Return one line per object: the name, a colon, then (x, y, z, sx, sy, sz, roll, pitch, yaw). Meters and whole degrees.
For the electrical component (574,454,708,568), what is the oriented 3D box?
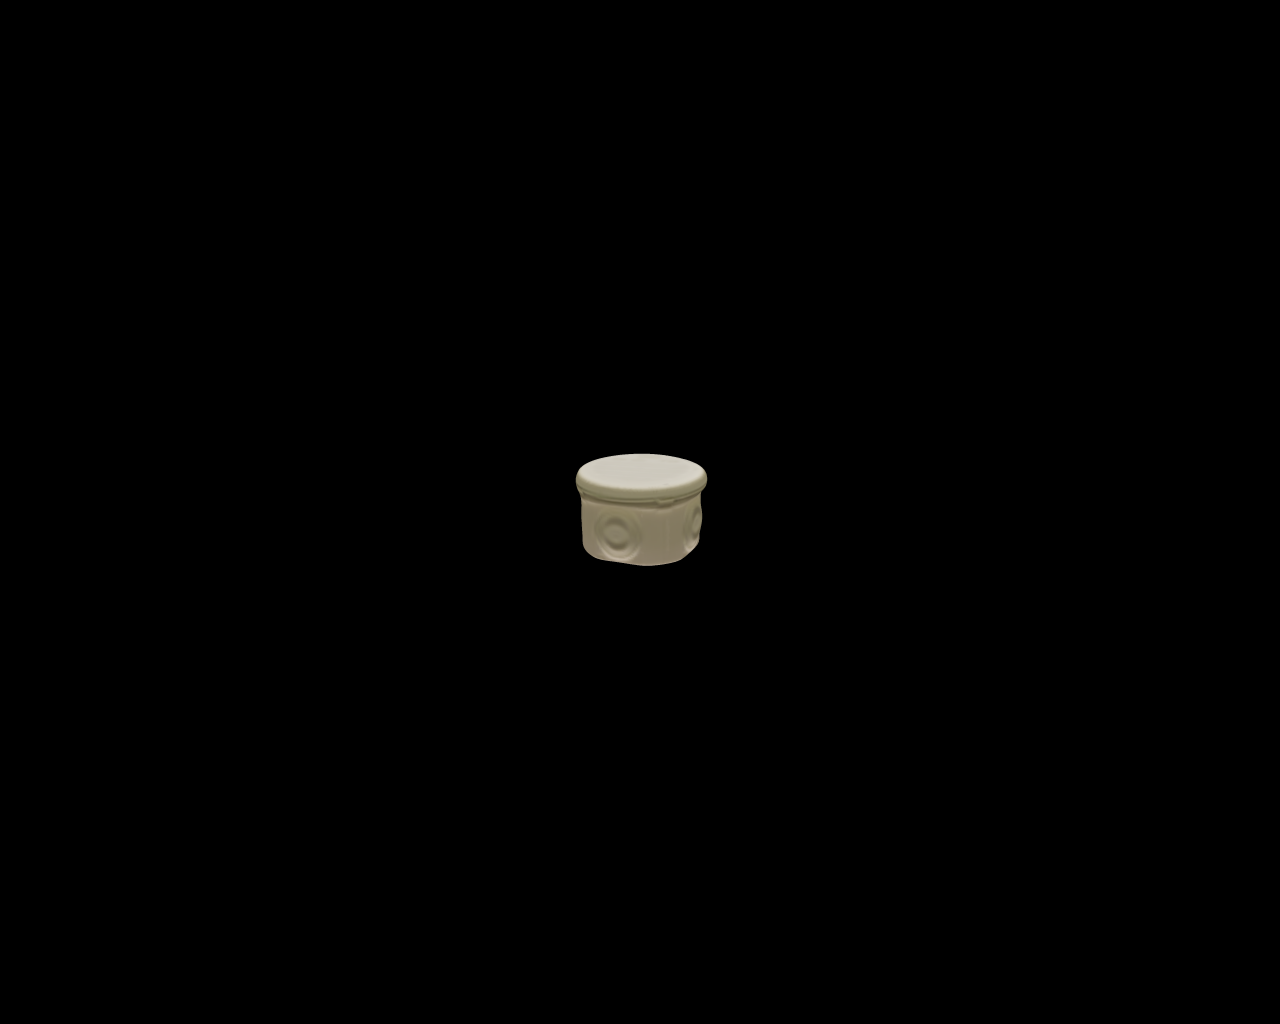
electrical component: (0.001, -0.003, 0.650, 0.080, 0.051, 0.080, 0, 18, 0)
